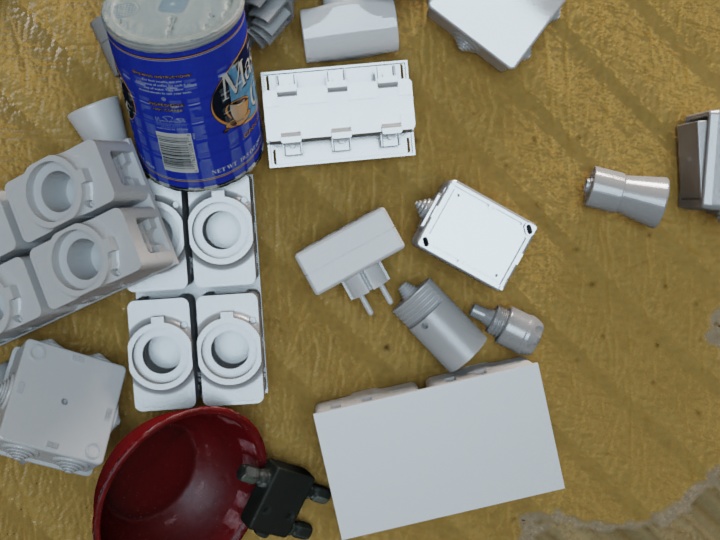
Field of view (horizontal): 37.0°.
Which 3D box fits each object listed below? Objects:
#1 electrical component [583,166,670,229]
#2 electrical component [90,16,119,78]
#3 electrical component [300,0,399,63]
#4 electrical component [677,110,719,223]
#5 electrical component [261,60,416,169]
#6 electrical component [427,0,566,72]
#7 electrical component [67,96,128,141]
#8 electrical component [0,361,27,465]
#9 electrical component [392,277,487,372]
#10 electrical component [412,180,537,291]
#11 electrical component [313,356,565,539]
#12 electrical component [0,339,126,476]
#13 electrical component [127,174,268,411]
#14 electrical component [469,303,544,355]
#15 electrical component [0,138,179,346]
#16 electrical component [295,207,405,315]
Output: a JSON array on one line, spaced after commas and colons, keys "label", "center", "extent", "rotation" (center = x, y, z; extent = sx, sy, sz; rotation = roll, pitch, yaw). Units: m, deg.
[{"label": "electrical component", "center": [0.221, -0.064, 0.903], "extent": [0.065, 0.044, 0.044], "rotation": [14, 93, 2]}, {"label": "electrical component", "center": [-0.184, -0.187, 0.873], "extent": [0.055, 0.055, 0.047], "rotation": [-21, 98, -1]}, {"label": "electrical component", "center": [-0.011, -0.214, 0.883], "extent": [0.077, 0.043, 0.079], "rotation": [-8, 93, -2]}, {"label": "electrical component", "center": [0.299, -0.083, 0.894], "extent": [0.061, 0.061, 0.096], "rotation": [3, 93, -2]}, {"label": "electrical component", "center": [-0.017, -0.128, 0.878], "extent": [0.121, 0.063, 0.078], "rotation": [-5, 94, -2]}, {"label": "electrical component", "center": [0.113, -0.222, 0.885], "extent": [0.100, 0.048, 0.099], "rotation": [37, 91, -4]}, {"label": "electrical component", "center": [-0.207, -0.105, 0.884], "extent": [0.044, 0.044, 0.065], "rotation": [-22, 99, -1]}, {"label": "electrical component", "center": [-0.298, 0.128, 0.881], "extent": [0.079, 0.043, 0.077], "rotation": [-40, 95, -33]}, {"label": "electrical component", "center": [0.063, 0.042, 0.901], "extent": [0.043, 0.043, 0.081], "rotation": [-44, 94, 1]}, {"label": "electrical component", "center": [0.087, -0.032, 0.889], "extent": [0.096, 0.061, 0.061], "rotation": [29, 91, -4]}, {"label": "electrical component", "center": [0.063, 0.145, 0.898], "extent": [0.186, 0.060, 0.105], "rotation": [-13, 94, -2]}, {"label": "electrical component", "center": [-0.242, 0.109, 0.861], "extent": [0.100, 0.048, 0.099], "rotation": [20, 64, -22]}, {"label": "electrical component", "center": [-0.136, 0.017, 0.883], "extent": [0.105, 0.060, 0.186], "rotation": [-4, 93, -2]}, {"label": "electrical component", "center": [0.122, 0.046, 0.908], "extent": [0.061, 0.035, 0.035], "rotation": [25, 92, -1]}, {"label": "electrical component", "center": [-0.249, -0.017, 0.837], "extent": [0.186, 0.060, 0.105], "rotation": [-23, 86, 21]}, {"label": "electrical component", "center": [0.000, 0.000, 0.894], "extent": [0.083, 0.047, 0.075], "rotation": [-29, 94, -1]}]
